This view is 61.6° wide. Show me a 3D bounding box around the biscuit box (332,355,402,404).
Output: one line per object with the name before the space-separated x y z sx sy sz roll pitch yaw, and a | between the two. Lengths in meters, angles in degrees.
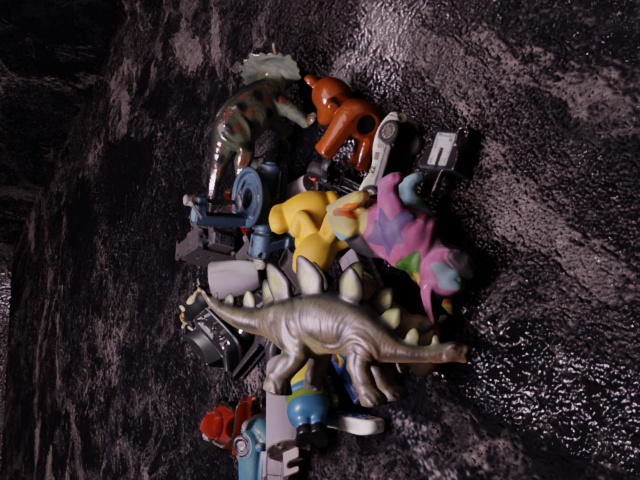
biscuit box | 0.052 0.175 0.884 0.059 0.062 0.203 -53 43 20

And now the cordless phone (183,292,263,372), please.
cordless phone | -0.195 0.175 1.163 0.147 0.088 0.184 36 94 39

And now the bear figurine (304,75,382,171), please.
bear figurine | 0.031 -0.232 1.018 0.196 0.120 0.132 45 115 49

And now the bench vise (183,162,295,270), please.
bench vise | -0.156 -0.048 1.059 0.129 0.240 0.223 35 116 47

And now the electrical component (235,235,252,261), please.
electrical component | -0.168 0.035 1.225 0.063 0.021 0.094 -46 47 29

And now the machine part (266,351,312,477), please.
machine part | -0.055 0.285 0.926 0.079 0.079 0.243 -44 32 30

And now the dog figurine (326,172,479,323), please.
dog figurine | 0.122 0.018 0.785 0.192 0.108 0.219 -25 77 29

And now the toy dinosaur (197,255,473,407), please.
toy dinosaur | -0.015 0.126 0.786 0.472 0.105 0.198 -1 81 30

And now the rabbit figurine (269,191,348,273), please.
rabbit figurine | -0.002 -0.003 0.972 0.162 0.121 0.173 -21 38 20

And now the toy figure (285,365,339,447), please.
toy figure | -0.017 0.236 0.865 0.089 0.082 0.180 -59 24 31

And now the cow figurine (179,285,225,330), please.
cow figurine | -0.283 0.163 1.253 0.167 0.098 0.068 -41 55 32

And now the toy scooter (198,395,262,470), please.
toy scooter | -0.169 0.361 1.064 0.184 0.075 0.135 8 83 47

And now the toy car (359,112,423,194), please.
toy car | 0.115 -0.116 0.908 0.056 0.073 0.201 15 88 50

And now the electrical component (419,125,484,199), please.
electrical component | 0.197 -0.118 0.833 0.075 0.047 0.119 12 86 51

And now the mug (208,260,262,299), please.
mug | -0.179 0.089 1.165 0.107 0.109 0.081 -9 54 2

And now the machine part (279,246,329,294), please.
machine part | -0.037 0.069 1.048 0.139 0.039 0.084 46 113 46

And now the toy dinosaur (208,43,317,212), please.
toy dinosaur | -0.152 -0.251 1.137 0.405 0.192 0.131 -51 22 -20

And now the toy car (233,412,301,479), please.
toy car | -0.086 0.390 0.937 0.103 0.109 0.161 -2 83 32

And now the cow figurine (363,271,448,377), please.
cow figurine | 0.102 0.124 0.807 0.195 0.085 0.127 46 117 27

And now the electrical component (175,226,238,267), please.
electrical component | -0.261 0.017 1.269 0.134 0.115 0.058 -26 60 44
